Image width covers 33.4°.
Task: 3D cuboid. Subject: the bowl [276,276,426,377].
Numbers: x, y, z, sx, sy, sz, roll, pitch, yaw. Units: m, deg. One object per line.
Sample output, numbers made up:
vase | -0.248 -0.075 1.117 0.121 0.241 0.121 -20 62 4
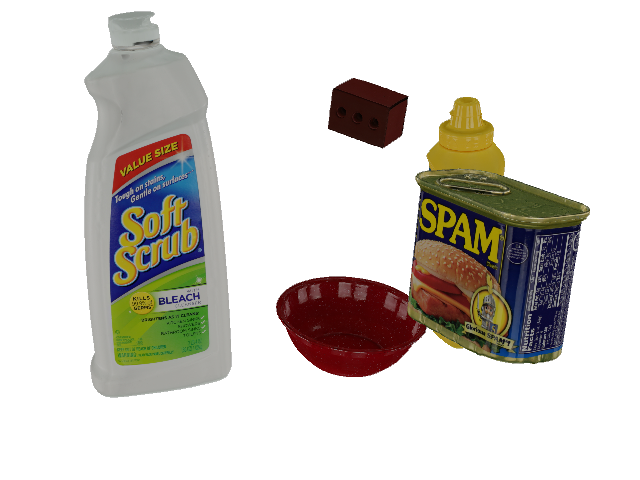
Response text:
bowl | 0.031 0.099 1.143 0.162 0.055 0.162 4 26 -2

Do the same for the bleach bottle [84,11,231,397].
bleach bottle | -0.118 -0.023 0.712 0.102 0.251 0.068 -7 21 -8

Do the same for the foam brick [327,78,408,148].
foam brick | 0.055 -0.150 1.247 0.078 0.053 0.051 22 33 24

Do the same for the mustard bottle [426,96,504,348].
mustard bottle | 0.112 -0.018 0.832 0.058 0.192 0.096 -4 27 -4

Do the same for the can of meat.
can of meat | 0.094 0.013 0.593 0.057 0.084 0.102 -6 20 -32
